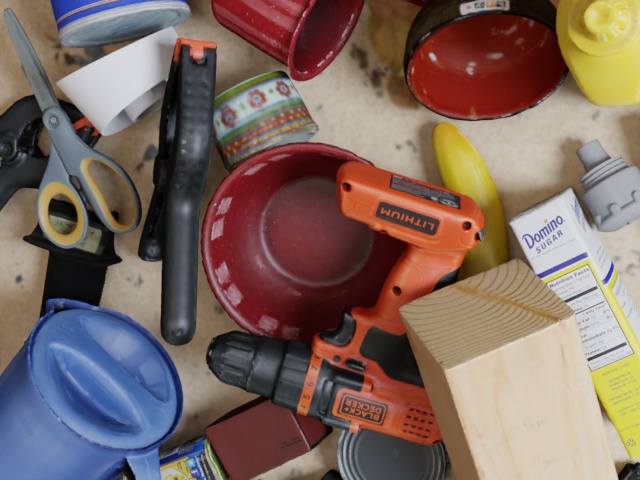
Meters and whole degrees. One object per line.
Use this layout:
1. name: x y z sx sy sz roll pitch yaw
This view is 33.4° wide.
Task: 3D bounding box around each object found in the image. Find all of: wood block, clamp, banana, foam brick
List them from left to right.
1. clamp: -0.258 -0.065 0.903 0.172 0.039 0.120 -8 98 20
2. clamp: -0.101 -0.039 0.777 0.036 0.165 0.210 3 118 -19
3. foam brick: -0.040 0.151 0.848 0.078 0.051 0.053 -28 89 21
4. banana: 0.105 0.014 0.784 0.070 0.037 0.198 8 100 17
5. wood block: 0.134 0.131 0.710 0.090 0.091 0.206 -22 115 -5

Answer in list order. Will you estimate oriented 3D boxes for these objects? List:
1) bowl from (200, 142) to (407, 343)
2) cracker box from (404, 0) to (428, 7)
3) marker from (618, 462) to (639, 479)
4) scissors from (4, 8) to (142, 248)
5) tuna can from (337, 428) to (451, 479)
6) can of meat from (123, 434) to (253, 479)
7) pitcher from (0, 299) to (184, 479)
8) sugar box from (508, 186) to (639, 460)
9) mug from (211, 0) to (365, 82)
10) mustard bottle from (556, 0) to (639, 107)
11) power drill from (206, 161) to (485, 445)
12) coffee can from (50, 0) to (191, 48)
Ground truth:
1. bowl: -0.005 0.001 0.802 0.162 0.055 0.162 2 107 8
2. cracker box: 0.034 -0.241 0.680 0.072 0.213 0.164 -27 88 19
3. marker: 0.201 0.211 0.786 0.020 0.020 0.121 37 107 12
4. scissors: -0.223 -0.079 0.864 0.096 0.016 0.202 -38 90 14
5. tuna can: 0.059 0.164 0.823 0.086 0.033 0.086 3 98 19
6. can of meat: -0.100 0.214 0.875 0.084 0.057 0.102 -24 89 19
7. pitcher: -0.222 0.179 0.859 0.145 0.149 0.243 33 123 -18
8. sugar box: 0.191 0.052 0.729 0.048 0.093 0.176 -30 86 19
9. mug: -0.018 -0.185 0.778 0.081 0.093 0.117 34 90 17
10. mustard bottle: 0.181 -0.130 0.655 0.058 0.191 0.096 1 97 19
11. power drill: 0.024 0.044 0.751 0.184 0.057 0.188 16 111 -1
12. coffee can: -0.165 -0.229 0.813 0.103 0.102 0.140 -13 93 21
